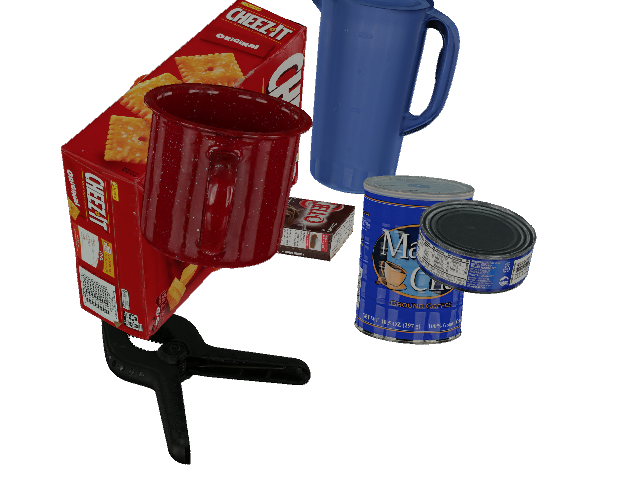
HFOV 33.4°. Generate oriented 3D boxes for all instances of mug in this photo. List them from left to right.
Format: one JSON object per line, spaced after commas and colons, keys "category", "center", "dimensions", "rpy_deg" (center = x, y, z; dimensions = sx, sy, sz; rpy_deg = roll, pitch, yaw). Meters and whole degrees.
{"category": "mug", "center": [-0.055, -0.031, 0.588], "dimensions": [0.093, 0.081, 0.117], "rpy_deg": [7, 22, -10]}

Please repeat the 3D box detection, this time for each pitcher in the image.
{"category": "pitcher", "center": [0.063, -0.181, 1.286], "dimensions": [0.144, 0.243, 0.149], "rpy_deg": [-4, 28, -23]}

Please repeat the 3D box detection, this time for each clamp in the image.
{"category": "clamp", "center": [-0.125, 0.113, 0.997], "dimensions": [0.164, 0.036, 0.210], "rpy_deg": [-22, 42, -37]}

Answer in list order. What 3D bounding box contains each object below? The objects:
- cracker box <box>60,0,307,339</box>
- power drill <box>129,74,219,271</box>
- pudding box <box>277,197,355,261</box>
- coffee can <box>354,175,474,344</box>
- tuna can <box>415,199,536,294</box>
{"category": "cracker box", "center": [-0.092, -0.054, 0.793], "dimensions": [0.072, 0.164, 0.213], "rpy_deg": [26, 49, 18]}
{"category": "power drill", "center": [-0.125, -0.062, 1.095], "dimensions": [0.185, 0.188, 0.057], "rpy_deg": [30, 38, 34]}
{"category": "pudding box", "center": [-0.015, -0.015, 1.254], "dimensions": [0.090, 0.039, 0.113], "rpy_deg": [7, 23, 13]}
{"category": "coffee can", "center": [0.087, 0.016, 1.002], "dimensions": [0.103, 0.140, 0.103], "rpy_deg": [3, 12, -1]}
{"category": "tuna can", "center": [0.114, 0.004, 0.789], "dimensions": [0.086, 0.034, 0.086], "rpy_deg": [5, 29, -3]}
